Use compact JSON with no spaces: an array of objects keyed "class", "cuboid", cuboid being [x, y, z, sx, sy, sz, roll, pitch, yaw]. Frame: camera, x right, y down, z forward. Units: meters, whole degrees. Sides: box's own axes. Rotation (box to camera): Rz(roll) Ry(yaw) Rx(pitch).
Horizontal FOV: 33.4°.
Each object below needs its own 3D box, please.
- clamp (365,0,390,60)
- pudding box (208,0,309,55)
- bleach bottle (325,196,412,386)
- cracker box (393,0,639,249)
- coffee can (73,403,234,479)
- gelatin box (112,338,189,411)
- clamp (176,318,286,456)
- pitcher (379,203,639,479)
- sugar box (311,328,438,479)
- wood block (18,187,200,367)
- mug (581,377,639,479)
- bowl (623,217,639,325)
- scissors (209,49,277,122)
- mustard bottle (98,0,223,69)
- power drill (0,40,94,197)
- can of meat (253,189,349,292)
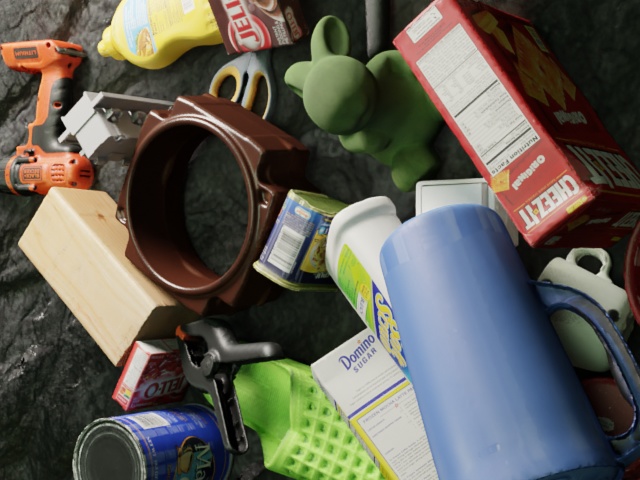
[{"class":"clamp","cuboid":[0.038,-0.303,1.058,0.165,0.036,0.210,31,106,24]},{"class":"pudding box","cuboid":[-0.070,-0.249,1.080,0.090,0.039,0.113,-2,117,38]},{"class":"bleach bottle","cuboid":[0.094,0.083,0.948,0.251,0.068,0.103,56,155,30]},{"class":"cracker box","cuboid":[0.176,-0.097,0.886,0.072,0.163,0.214,-42,67,28]},{"class":"coffee can","cuboid":[-0.174,0.232,1.129,0.103,0.140,0.103,-1,88,34]},{"class":"gelatin box","cuboid":[-0.175,0.145,1.163,0.030,0.089,0.073,35,108,30]},{"class":"clamp","cuboid":[-0.102,0.141,1.095,0.172,0.039,0.120,23,92,54]},{"class":"pitcher","cuboid":[0.139,0.092,0.828,0.145,0.149,0.243,122,139,-50]},{"class":"sugar box","cuboid":[0.078,0.166,0.995,0.093,0.048,0.176,-32,64,-11]},{"class":"wood block","cuboid":[-0.236,0.039,1.206,0.206,0.090,0.090,45,112,27]},{"class":"mug","cuboid":[0.236,0.168,0.872,0.093,0.081,0.117,-10,73,18]},{"class":"bowl","cuboid":[0.328,0.026,0.845,0.162,0.055,0.162,-1,88,34]},{"class":"scissors","cuboid":[-0.073,-0.214,1.147,0.096,0.016,0.202,9,93,34]},{"class":"mustard bottle","cuboid":[-0.176,-0.244,1.191,0.192,0.058,0.096,-16,79,33]},{"class":"power drill","cuboid":[-0.353,-0.147,1.312,0.185,0.057,0.188,1,92,30]},{"class":"can of meat","cuboid":[-0.007,0.001,1.046,0.058,0.101,0.084,31,104,29]}]
